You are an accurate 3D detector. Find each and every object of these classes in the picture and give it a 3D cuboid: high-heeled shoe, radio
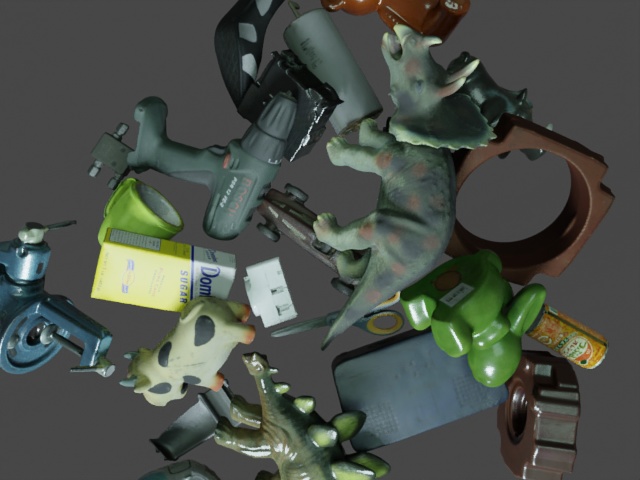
[{"bbox_3d":[-0.076,-0.318,0.799,0.145,0.086,0.248,-11,108,-31],"label":"high-heeled shoe"},{"bbox_3d":[0.134,0.198,0.766,0.230,0.073,0.131,-19,88,-2],"label":"radio"}]

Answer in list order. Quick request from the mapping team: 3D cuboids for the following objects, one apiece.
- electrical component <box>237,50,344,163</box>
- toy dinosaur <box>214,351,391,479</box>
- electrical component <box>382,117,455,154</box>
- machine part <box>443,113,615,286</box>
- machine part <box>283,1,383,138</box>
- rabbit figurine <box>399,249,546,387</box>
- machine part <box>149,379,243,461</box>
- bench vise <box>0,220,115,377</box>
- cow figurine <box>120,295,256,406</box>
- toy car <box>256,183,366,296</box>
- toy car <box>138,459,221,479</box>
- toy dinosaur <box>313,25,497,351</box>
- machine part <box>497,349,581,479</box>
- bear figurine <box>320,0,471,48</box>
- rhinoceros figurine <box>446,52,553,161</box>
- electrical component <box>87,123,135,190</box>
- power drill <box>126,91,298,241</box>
[{"bbox_3d":[-0.048,-0.178,0.755,0.115,0.058,0.134,44,126,9],"label":"electrical component"},{"bbox_3d":[-0.008,0.334,0.710,0.199,0.105,0.470,-7,115,17],"label":"toy dinosaur"},{"bbox_3d":[0.149,-0.142,0.776,0.119,0.075,0.047,5,89,4],"label":"electrical component"},{"bbox_3d":[0.265,-0.054,0.731,0.201,0.087,0.201,22,118,-3],"label":"machine part"},{"bbox_3d":[0.019,-0.240,0.776,0.079,0.079,0.243,-29,89,-1],"label":"machine part"},{"bbox_3d":[0.205,0.104,0.691,0.159,0.121,0.170,-41,115,-18],"label":"rabbit figurine"},{"bbox_3d":[-0.175,0.268,0.778,0.139,0.039,0.084,-33,94,-3],"label":"machine part"},{"bbox_3d":[-0.368,0.099,0.732,0.241,0.129,0.223,26,96,18],"label":"bench vise"},{"bbox_3d":[-0.188,0.157,0.740,0.127,0.086,0.195,25,115,-24],"label":"cow figurine"},{"bbox_3d":[-0.002,-0.002,0.782,0.202,0.053,0.089,37,91,0],"label":"toy car"},{"bbox_3d":[-0.183,0.364,0.745,0.161,0.109,0.103,36,71,-8],"label":"toy car"},{"bbox_3d":[0.103,-0.040,0.665,0.192,0.131,0.404,11,101,37],"label":"toy dinosaur"},{"bbox_3d":[0.285,0.231,0.719,0.056,0.179,0.179,6,88,3],"label":"machine part"},{"bbox_3d":[0.109,-0.359,0.760,0.196,0.132,0.120,26,68,-4],"label":"bear figurine"},{"bbox_3d":[0.251,-0.186,0.784,0.112,0.073,0.190,-43,87,-11],"label":"rhinoceros figurine"},{"bbox_3d":[-0.302,-0.125,0.798,0.063,0.021,0.094,32,87,1],"label":"electrical component"},{"bbox_3d":[-0.153,-0.128,0.746,0.207,0.086,0.231,22,114,2],"label":"power drill"}]
